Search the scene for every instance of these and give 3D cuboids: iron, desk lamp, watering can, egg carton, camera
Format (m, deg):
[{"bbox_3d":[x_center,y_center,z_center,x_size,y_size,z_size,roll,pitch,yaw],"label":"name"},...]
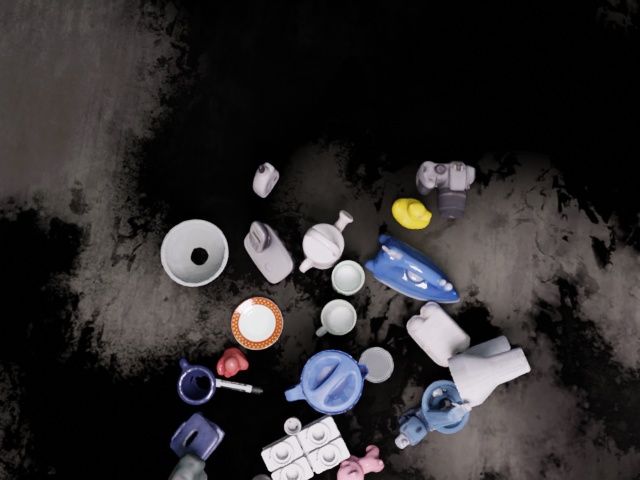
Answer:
[{"bbox_3d":[0.246,0.081,1.411,0.258,0.141,0.119,28,82,3],"label":"iron"},{"bbox_3d":[0.390,0.300,1.343,0.203,0.213,0.118,-22,82,-4],"label":"desk lamp"},{"bbox_3d":[0.011,0.004,1.391,0.101,0.194,0.173,18,81,2],"label":"watering can"},{"bbox_3d":[0.293,0.235,1.424,0.107,0.069,0.150,-44,84,-7],"label":"egg carton"},{"bbox_3d":[0.324,-0.129,1.465,0.143,0.101,0.137,3,81,-1],"label":"camera"}]

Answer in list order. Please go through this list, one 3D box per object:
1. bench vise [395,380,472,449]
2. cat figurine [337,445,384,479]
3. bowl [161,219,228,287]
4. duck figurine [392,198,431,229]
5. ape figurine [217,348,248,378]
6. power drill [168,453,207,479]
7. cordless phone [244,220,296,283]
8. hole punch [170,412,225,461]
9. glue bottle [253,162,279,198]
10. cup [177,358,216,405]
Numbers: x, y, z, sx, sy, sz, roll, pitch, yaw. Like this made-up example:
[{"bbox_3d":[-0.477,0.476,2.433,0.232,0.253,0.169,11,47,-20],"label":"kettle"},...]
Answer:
[{"bbox_3d":[0.275,0.417,1.320,0.121,0.220,0.207,34,82,4],"label":"bench vise"},{"bbox_3d":[0.091,0.544,1.348,0.128,0.118,0.067,-22,82,-4],"label":"cat figurine"},{"bbox_3d":[-0.309,0.035,1.440,0.167,0.075,0.167,0,81,-1],"label":"bowl"},{"bbox_3d":[0.237,-0.074,1.462,0.104,0.086,0.077,27,82,3],"label":"duck figurine"},{"bbox_3d":[-0.214,0.301,1.392,0.078,0.092,0.076,7,81,0],"label":"ape figurine"},{"bbox_3d":[-0.323,0.585,1.287,0.075,0.208,0.230,25,82,3],"label":"power drill"},{"bbox_3d":[-0.125,0.024,1.390,0.094,0.185,0.147,-37,83,-6],"label":"cordless phone"},{"bbox_3d":[-0.298,0.478,1.364,0.101,0.091,0.109,38,82,5],"label":"hole punch"},{"bbox_3d":[-0.138,-0.159,1.423,0.037,0.173,0.078,34,82,5],"label":"glue bottle"},{"bbox_3d":[-0.298,0.336,1.384,0.092,0.095,0.118,-34,83,-6],"label":"cup"}]
